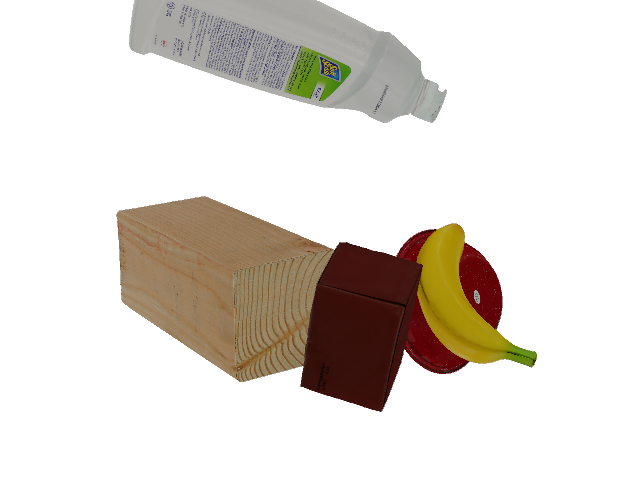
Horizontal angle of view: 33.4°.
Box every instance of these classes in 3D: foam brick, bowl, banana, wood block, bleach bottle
[{"bbox_3d":[0.024,0.050,0.622,0.053,0.078,0.051,16,33,10],"label":"foam brick"},{"bbox_3d":[0.150,0.064,1.167,0.161,0.162,0.055,0,-8,-43],"label":"bowl"},{"bbox_3d":[0.113,0.044,0.890,0.069,0.037,0.198,8,32,-19],"label":"banana"},{"bbox_3d":[-0.082,0.032,0.873,0.090,0.090,0.206,-11,20,-33],"label":"wood block"},{"bbox_3d":[-0.023,-0.151,0.850,0.251,0.068,0.103,22,-30,-3],"label":"bleach bottle"}]
